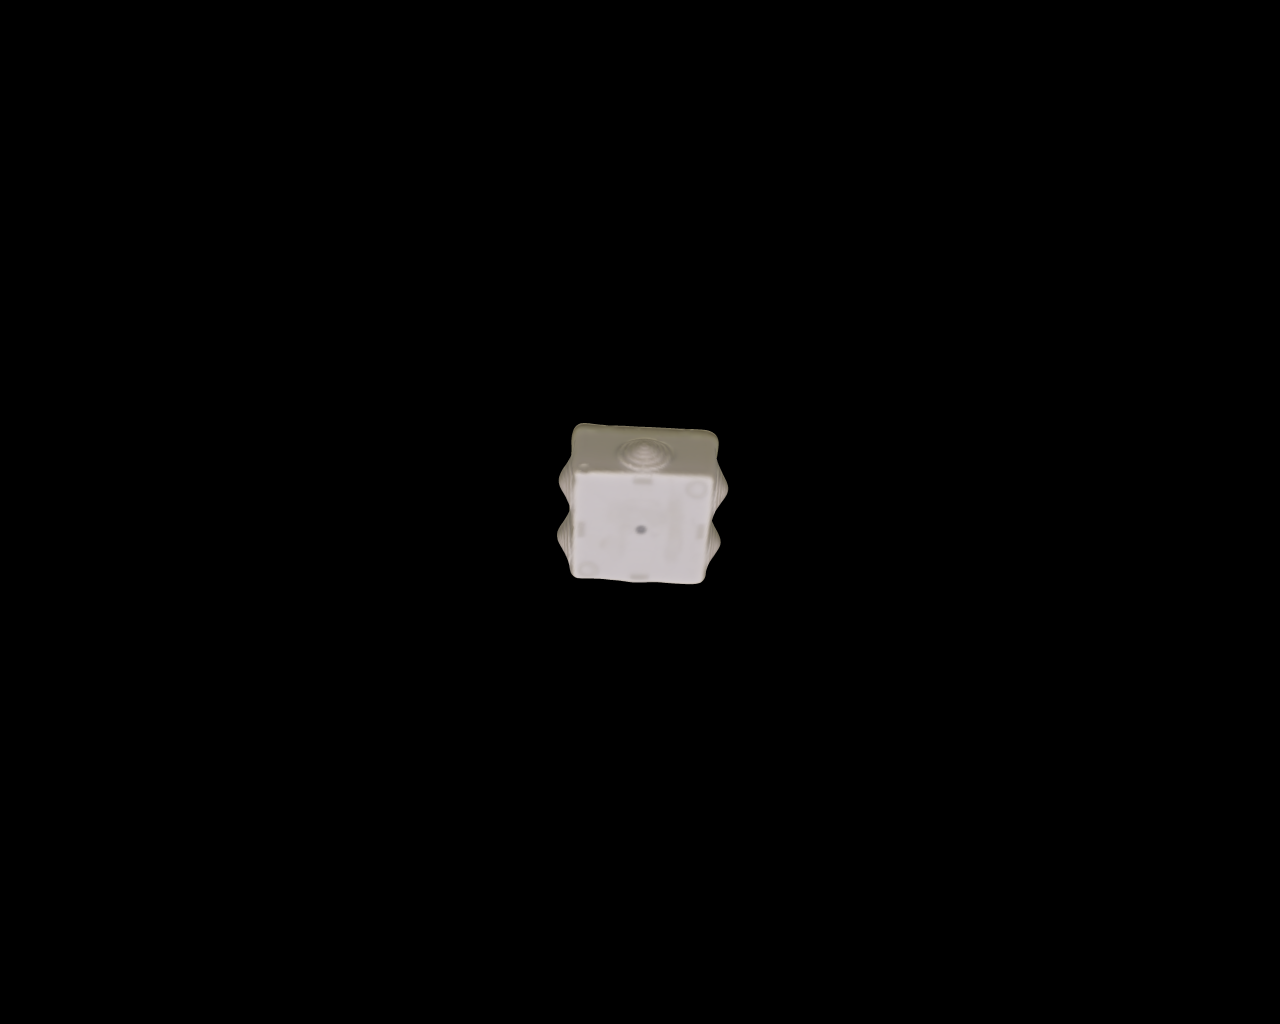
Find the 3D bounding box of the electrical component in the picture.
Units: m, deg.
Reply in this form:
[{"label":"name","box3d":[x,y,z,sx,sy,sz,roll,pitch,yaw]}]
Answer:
[{"label":"electrical component","box3d":[0.001,-0.003,0.650,0.100,0.099,0.048,3,36,-2]}]
